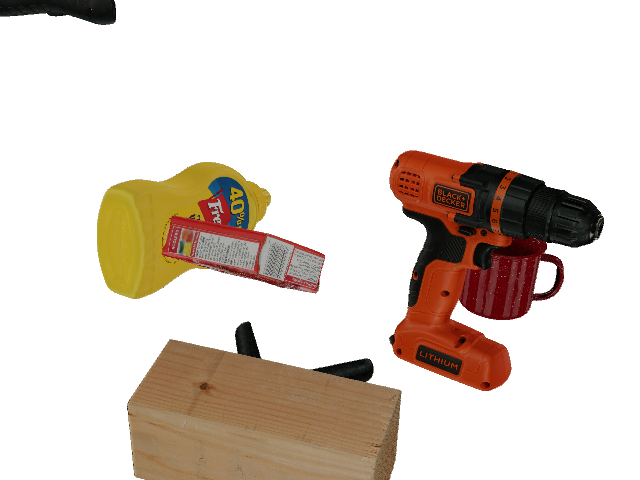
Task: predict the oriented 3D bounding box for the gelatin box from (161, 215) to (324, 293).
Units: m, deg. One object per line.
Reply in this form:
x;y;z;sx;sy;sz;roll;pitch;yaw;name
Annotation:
-0.048;0.010;0.699;0.073;0.030;0.089;12;-5;26;gelatin box

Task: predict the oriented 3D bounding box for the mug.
0.209;0.036;1.177;0.117;0.081;0.093;6;25;4;mug

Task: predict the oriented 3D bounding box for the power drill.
0.136;0.028;0.899;0.185;0.188;0.057;19;25;31;power drill

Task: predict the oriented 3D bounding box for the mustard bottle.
-0.110;-0.019;0.948;0.058;0.096;0.191;14;22;33;mustard bottle

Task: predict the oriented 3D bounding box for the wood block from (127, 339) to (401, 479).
-0.045;0.161;0.888;0.206;0.090;0.090;11;36;14;wood block

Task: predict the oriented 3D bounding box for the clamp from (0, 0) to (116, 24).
-0.186;-0.191;0.806;0.172;0.039;0.120;13;25;29;clamp

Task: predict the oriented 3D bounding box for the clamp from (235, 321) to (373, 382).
-0.045;0.154;1.099;0.165;0.036;0.209;11;26;15;clamp
